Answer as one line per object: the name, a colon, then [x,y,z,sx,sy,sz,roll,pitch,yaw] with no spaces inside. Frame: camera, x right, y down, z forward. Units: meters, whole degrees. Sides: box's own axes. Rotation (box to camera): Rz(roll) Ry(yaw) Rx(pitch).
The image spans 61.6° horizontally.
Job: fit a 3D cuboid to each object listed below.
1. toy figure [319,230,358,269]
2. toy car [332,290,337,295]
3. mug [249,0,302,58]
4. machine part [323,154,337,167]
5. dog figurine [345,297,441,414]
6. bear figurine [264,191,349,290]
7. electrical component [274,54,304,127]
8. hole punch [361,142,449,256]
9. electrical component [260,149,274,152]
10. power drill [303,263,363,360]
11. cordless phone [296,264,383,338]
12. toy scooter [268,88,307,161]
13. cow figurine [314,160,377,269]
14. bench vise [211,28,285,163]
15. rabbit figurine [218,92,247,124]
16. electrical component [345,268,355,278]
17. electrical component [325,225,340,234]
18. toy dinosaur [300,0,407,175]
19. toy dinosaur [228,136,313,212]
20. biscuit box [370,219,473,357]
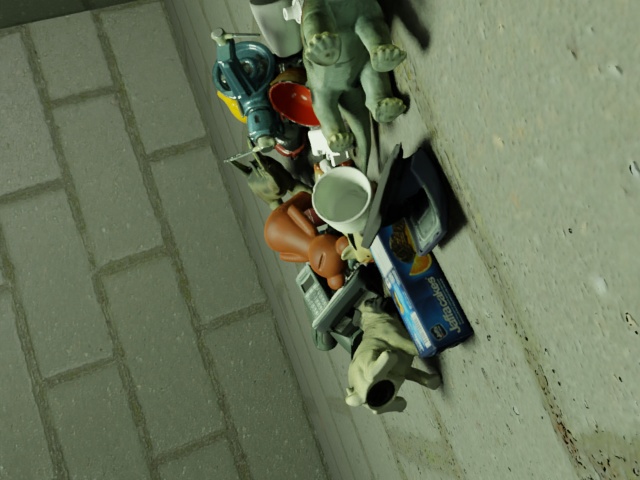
toy figure: [0.033,0.021,1.116,0.064,0.058,0.155,50,175,-26]
toy car: [0.041,0.148,1.252,0.073,0.056,0.201,-152,45,-72]
mug: [-0.076,-0.385,0.953,0.110,0.081,0.107,50,164,46]
machine part: [0.021,-0.135,0.992,0.084,0.039,0.138,-115,12,-45]
dog figurine: [0.084,0.180,0.886,0.191,0.172,0.121,38,134,55]
bear figurine: [-0.005,-0.001,1.010,0.196,0.132,0.120,22,120,28]
electrical component: [-0.049,-0.286,1.026,0.115,0.058,0.134,-125,20,-57]
hole punch: [0.111,-0.045,0.671,0.142,0.092,0.116,95,-172,-71]
electrical component: [-0.118,-0.247,1.324,0.119,0.075,0.047,-164,58,-70]
power drill: [0.034,0.162,1.134,0.208,0.086,0.231,29,134,42]
cordless phone: [0.026,0.085,1.046,0.088,0.146,0.184,28,-164,-37]
toy scooter: [-0.081,-0.241,1.182,0.135,0.075,0.184,79,165,-66]
cow figurine: [0.054,-0.040,0.884,0.195,0.085,0.127,-127,29,-49]
bench vise: [-0.136,-0.277,0.963,0.240,0.129,0.223,55,-148,-71]
rabbit figurine: [-0.149,-0.335,1.264,0.173,0.122,0.162,-21,90,59]
electrical component: [0.072,0.086,1.113,0.094,0.021,0.063,-123,20,-47]
electrical component: [0.017,-0.061,1.087,0.078,0.045,0.102,155,97,-75]
toy dinosaur: [0.028,-0.243,0.662,0.404,0.131,0.192,93,168,-68]
toy dinosaur: [-0.116,-0.135,1.213,0.198,0.105,0.472,41,176,-15]
biscuit box: [0.131,0.057,0.742,0.059,0.063,0.203,102,147,-64]
